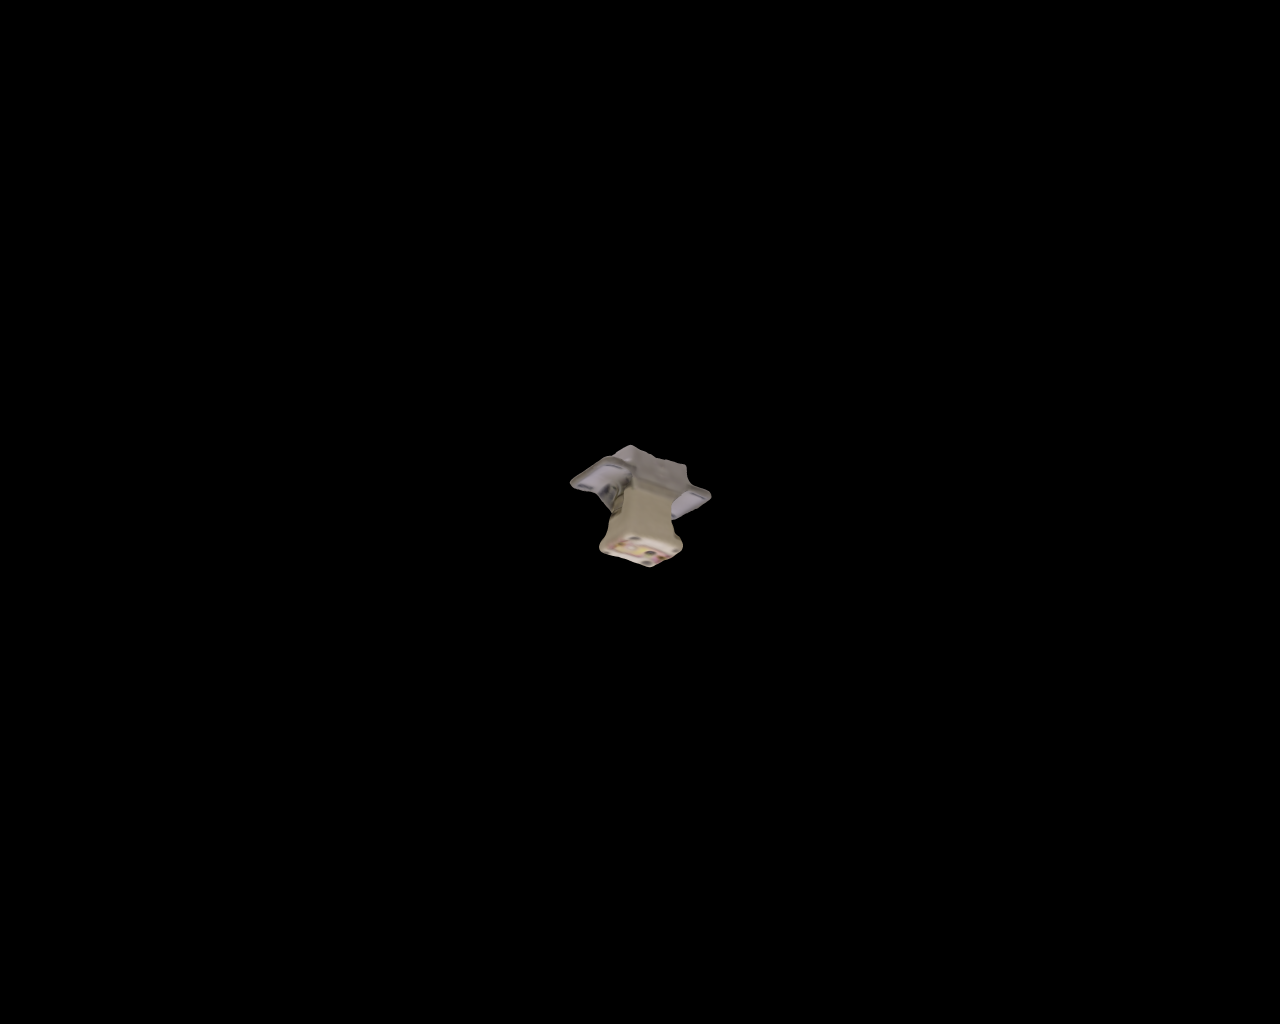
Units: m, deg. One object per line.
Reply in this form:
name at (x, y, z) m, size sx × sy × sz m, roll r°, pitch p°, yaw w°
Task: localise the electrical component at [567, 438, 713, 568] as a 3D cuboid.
electrical component at (0.001, -0.003, 0.650) m, size 0.081 × 0.064 × 0.042 m, roll 18°, pitch -32°, yaw -31°
